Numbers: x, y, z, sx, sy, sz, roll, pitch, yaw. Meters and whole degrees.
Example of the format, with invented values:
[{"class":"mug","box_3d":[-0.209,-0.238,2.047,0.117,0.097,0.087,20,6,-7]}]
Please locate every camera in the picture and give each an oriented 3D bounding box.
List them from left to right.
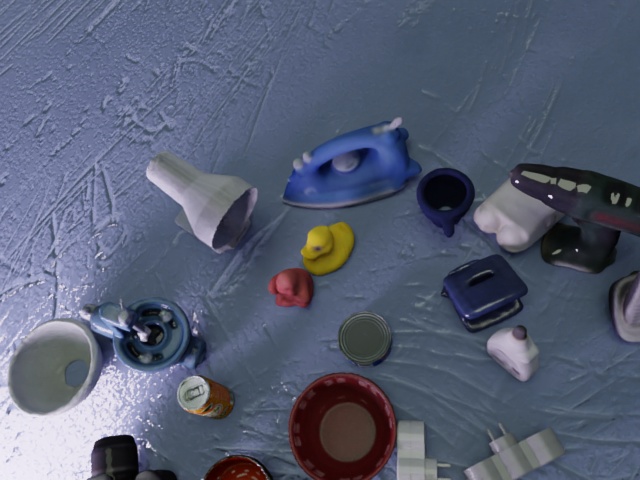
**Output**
[{"class":"camera","box_3d":[-0.300,0.367,0.870,0.143,0.101,0.136,-16,64,6]}]

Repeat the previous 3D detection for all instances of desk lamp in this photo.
[{"class":"desk lamp","box_3d":[-0.193,-0.058,0.975,0.202,0.214,0.118,30,76,23]}]

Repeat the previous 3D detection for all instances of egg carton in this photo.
[{"class":"egg carton","box_3d":[0.333,-0.052,0.932,0.150,0.069,0.107,-42,64,-8]}]

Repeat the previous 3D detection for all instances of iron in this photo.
[{"class":"iron","box_3d":[0.039,-0.136,0.997,0.258,0.142,0.118,-18,63,4]}]

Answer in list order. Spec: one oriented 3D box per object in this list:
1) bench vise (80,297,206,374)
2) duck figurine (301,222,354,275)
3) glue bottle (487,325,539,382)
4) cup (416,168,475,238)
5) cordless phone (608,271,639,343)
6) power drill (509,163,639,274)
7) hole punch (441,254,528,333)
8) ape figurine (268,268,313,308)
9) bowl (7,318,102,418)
[{"class":"bench vise","box_3d":[-0.307,0.145,0.905,0.207,0.220,0.121,-2,66,12]},{"class":"duck figurine","box_3d":[0.009,0.003,0.972,0.104,0.086,0.077,-43,64,-8]},{"class":"glue bottle","box_3d":[0.273,0.148,0.797,0.037,0.173,0.078,-43,64,-8]},{"class":"cup","box_3d":[0.209,-0.047,0.944,0.091,0.095,0.118,-6,65,10]},{"class":"cordless phone","box_3d":[0.483,0.069,0.778,0.147,0.185,0.094,-13,64,7]},{"class":"power drill","box_3d":[0.384,-0.029,0.832,0.229,0.209,0.076,13,70,18]},{"class":"hole punch","box_3d":[0.249,0.075,0.882,0.108,0.091,0.101,-25,63,1]},{"class":"ape figurine","box_3d":[-0.049,0.075,0.949,0.076,0.092,0.077,-45,64,-9]},{"class":"bowl","box_3d":[-0.439,0.223,0.981,0.167,0.075,0.167,-5,65,11]}]
